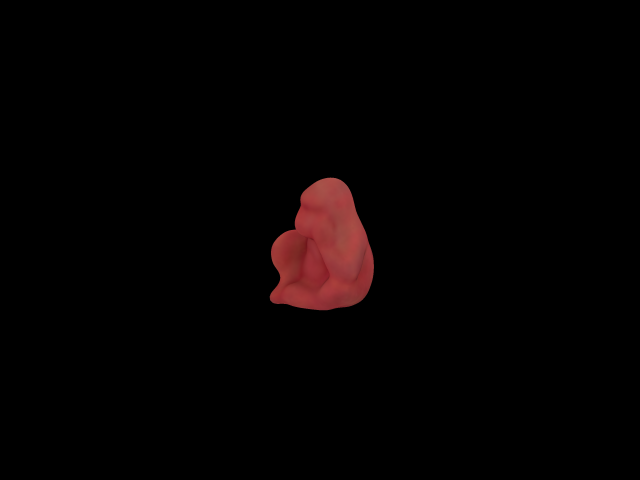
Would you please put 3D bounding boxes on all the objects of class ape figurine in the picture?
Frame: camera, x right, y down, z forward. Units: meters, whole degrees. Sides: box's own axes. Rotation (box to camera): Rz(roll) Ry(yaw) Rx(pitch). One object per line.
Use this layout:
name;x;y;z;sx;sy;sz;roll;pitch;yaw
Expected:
ape figurine;0.004;0.001;0.400;0.076;0.092;0.077;-9;23;-22
